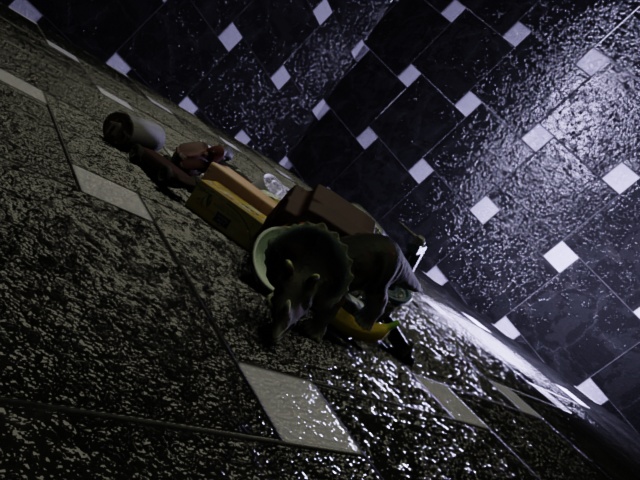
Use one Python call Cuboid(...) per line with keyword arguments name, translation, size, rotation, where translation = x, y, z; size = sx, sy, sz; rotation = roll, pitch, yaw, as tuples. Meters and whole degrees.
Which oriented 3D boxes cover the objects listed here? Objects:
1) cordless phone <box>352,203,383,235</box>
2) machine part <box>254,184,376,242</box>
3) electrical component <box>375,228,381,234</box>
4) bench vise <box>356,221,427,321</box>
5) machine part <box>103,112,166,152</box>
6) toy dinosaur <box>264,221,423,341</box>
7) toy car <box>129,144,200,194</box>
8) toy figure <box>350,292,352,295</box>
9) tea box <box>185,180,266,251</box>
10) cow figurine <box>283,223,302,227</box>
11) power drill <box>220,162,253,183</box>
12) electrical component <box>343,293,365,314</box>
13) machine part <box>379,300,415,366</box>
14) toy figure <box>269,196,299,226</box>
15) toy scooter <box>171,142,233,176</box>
Cuboid(name="cordless phone", translation=(0.078, -0.037, 1.486), size=(0.147, 0.088, 0.184), rotation=(49, 24, 23))
Cuboid(name="machine part", translation=(-0.007, 0.004, 1.009), size=(0.201, 0.201, 0.087), rotation=(33, 45, -12))
Cuboid(name="electrical component", translation=(0.060, 0.008, 1.093), size=(0.115, 0.134, 0.058), rotation=(34, 45, -18))
Cuboid(name="bench vise", translation=(0.171, 0.086, 1.195), size=(0.129, 0.240, 0.223), rotation=(43, 27, 27))
Cuboid(name="machine part", translation=(-0.431, -0.250, 1.257), size=(0.079, 0.079, 0.243), rotation=(35, 7, 5))
Cuboid(name="toy dinosaur", translation=(0.056, 0.049, 0.844), size=(0.405, 0.192, 0.131), rotation=(-13, 52, -40))
Cuboid(name="toy car", translation=(-0.331, -0.147, 1.140), size=(0.202, 0.053, 0.089), rotation=(35, 8, 39))
Cuboid(name="toy figure", translation=(0.025, 0.091, 1.159), size=(0.064, 0.057, 0.155), rotation=(28, 13, -29))
Cuboid(name="tea box", translation=(-0.183, -0.052, 1.120), size=(0.170, 0.068, 0.098), rotation=(34, 7, 8))
Cuboid(name="cow figurine", translation=(-0.002, -0.004, 1.204), size=(0.127, 0.085, 0.195), rotation=(9, 12, 39))
Cuboid(name="power drill", translation=(-0.205, -0.159, 1.641), size=(0.207, 0.086, 0.232), rotation=(32, 9, -44))
Cuboid(name="electrical component", translation=(0.064, 0.142, 1.037), size=(0.075, 0.047, 0.119), rotation=(32, 8, -17))
Cuboid(name="machine part", translation=(0.146, 0.178, 1.049), size=(0.138, 0.039, 0.084), rotation=(62, 1, -23))
Cuboid(name="toy figure", translation=(-0.088, -0.059, 1.308), size=(0.180, 0.089, 0.082), rotation=(6, 3, 14))
Cuboid(name="toy scooter", translation=(-0.307, -0.189, 1.265), size=(0.184, 0.075, 0.135), rotation=(-10, 4, 38))
